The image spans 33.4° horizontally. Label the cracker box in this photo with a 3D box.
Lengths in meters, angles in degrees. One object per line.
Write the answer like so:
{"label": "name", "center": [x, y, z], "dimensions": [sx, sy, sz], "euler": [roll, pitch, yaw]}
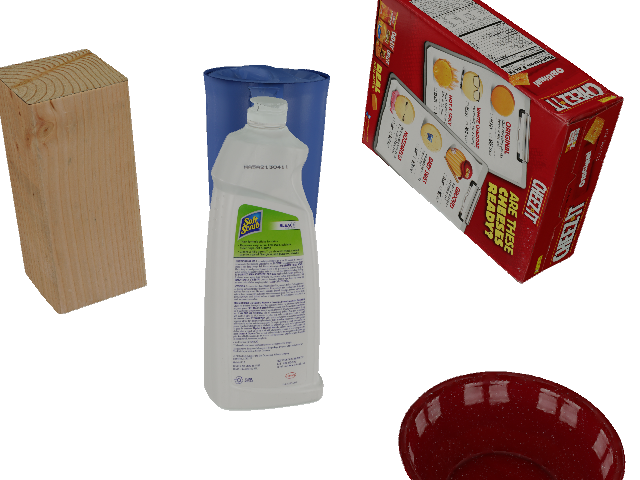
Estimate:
{"label": "cracker box", "center": [0.129, -0.096, 0.868], "dimensions": [0.072, 0.164, 0.214], "euler": [-25, 51, -28]}

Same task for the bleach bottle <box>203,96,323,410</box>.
{"label": "bleach bottle", "center": [-0.041, 0.010, 0.862], "dimensions": [0.102, 0.251, 0.068], "euler": [-3, 20, -22]}

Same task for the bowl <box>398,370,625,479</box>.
{"label": "bowl", "center": [0.137, 0.168, 0.784], "dimensions": [0.162, 0.055, 0.162], "euler": [-1, 34, 0]}

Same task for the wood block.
{"label": "wood block", "center": [-0.221, -0.052, 0.951], "dimensions": [0.090, 0.206, 0.090], "euler": [-19, 36, -28]}

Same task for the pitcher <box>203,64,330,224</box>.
{"label": "pitcher", "center": [-0.061, -0.063, 1.144], "dimensions": [0.145, 0.243, 0.148], "euler": [16, 21, 40]}
